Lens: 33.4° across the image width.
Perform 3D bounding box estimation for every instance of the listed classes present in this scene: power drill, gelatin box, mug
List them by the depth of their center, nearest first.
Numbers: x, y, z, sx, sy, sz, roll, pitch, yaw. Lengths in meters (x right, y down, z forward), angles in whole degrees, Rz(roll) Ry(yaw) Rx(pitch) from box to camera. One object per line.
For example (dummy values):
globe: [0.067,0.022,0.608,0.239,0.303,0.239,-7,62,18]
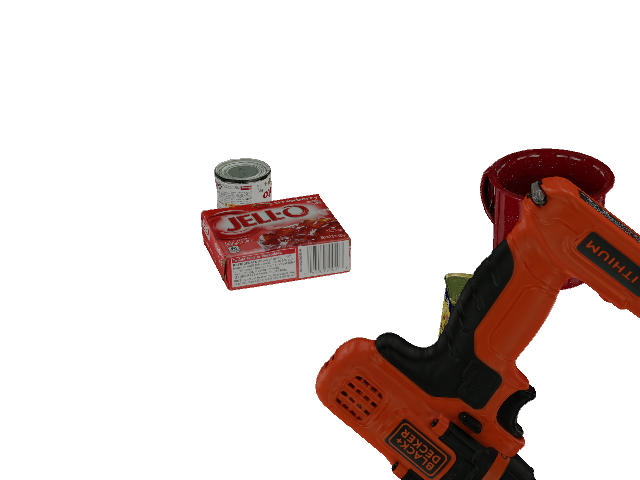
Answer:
power drill: [0.117,0.075,0.579,0.184,0.188,0.057,39,14,-2]
gelatin box: [-0.032,-0.001,0.735,0.089,0.030,0.073,-8,28,-15]
mug: [0.167,-0.019,0.829,0.093,0.081,0.117,-24,36,-31]

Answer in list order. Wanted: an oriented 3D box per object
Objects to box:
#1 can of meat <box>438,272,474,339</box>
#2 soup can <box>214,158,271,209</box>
can of meat: [0.152,0.089,1.093,0.057,0.084,0.102,7,16,0]
soup can: [-0.091,-0.038,1.261,0.068,0.102,0.068,0,27,0]
